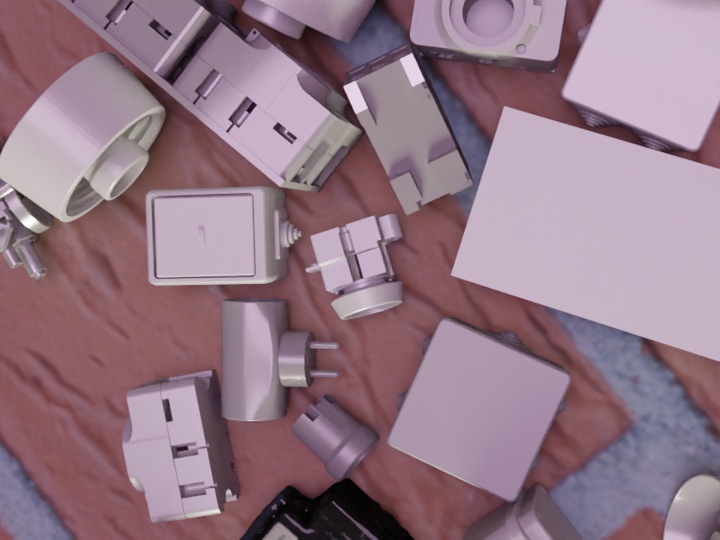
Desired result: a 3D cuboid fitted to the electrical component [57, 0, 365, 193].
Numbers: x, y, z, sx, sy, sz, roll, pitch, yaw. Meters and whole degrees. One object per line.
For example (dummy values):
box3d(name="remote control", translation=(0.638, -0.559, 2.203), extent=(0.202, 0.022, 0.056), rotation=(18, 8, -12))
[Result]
box3d(name="electrical component", translation=(-0.089, -0.132, 0.674), extent=(0.186, 0.105, 0.060), rotation=(40, 98, 6))

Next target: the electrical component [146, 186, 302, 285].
box3d(name="electrical component", translation=(-0.087, -0.022, 0.700), extent=(0.096, 0.061, 0.061), rotation=(-1, 92, 10))

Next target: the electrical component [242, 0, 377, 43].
box3d(name="electrical component", translation=(-0.042, -0.179, 0.665), extent=(0.108, 0.108, 0.060), rotation=(30, 103, 8))

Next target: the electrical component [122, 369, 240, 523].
box3d(name="electrical component", translation=(-0.121, 0.117, 0.718), extent=(0.056, 0.050, 0.089), rotation=(-11, 90, 10))

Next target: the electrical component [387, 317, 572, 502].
box3d(name="electrical component", translation=(0.076, 0.085, 0.682), extent=(0.100, 0.048, 0.099), rotation=(24, 96, 8))

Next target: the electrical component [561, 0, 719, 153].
box3d(name="electrical component", translation=(0.180, -0.126, 0.655), extent=(0.100, 0.048, 0.099), rotation=(24, 96, 8))

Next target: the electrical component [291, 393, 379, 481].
box3d(name="electrical component", translation=(-0.017, 0.109, 0.705), extent=(0.046, 0.040, 0.040), rotation=(42, 98, 11))

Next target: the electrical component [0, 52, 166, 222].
box3d(name="electrical component", translation=(-0.172, -0.079, 0.693), extent=(0.060, 0.108, 0.108), rotation=(41, 98, 0))

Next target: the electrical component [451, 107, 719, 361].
box3d(name="electrical component", translation=(0.163, -0.020, 0.656), extent=(0.186, 0.060, 0.105), rotation=(18, 95, 9))

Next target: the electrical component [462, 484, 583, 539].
box3d(name="electrical component", translation=(0.118, 0.198, 0.665), extent=(0.057, 0.078, 0.113), rotation=(-38, 86, 12))

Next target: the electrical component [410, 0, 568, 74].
box3d(name="electrical component", translation=(0.088, -0.205, 0.661), extent=(0.089, 0.062, 0.150), rotation=(9, 94, 10))

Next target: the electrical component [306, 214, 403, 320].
box3d(name="electrical component", translation=(0.000, 0.000, 0.694), extent=(0.066, 0.048, 0.055), rotation=(-17, 82, 11))

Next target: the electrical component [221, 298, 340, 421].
box3d(name="electrical component", translation=(-0.052, 0.058, 0.706), extent=(0.079, 0.043, 0.077), rotation=(1, 92, 10))

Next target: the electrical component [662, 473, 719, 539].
box3d(name="electrical component", translation=(0.223, 0.174, 0.637), extent=(0.064, 0.099, 0.099), rotation=(8, 94, 3))
